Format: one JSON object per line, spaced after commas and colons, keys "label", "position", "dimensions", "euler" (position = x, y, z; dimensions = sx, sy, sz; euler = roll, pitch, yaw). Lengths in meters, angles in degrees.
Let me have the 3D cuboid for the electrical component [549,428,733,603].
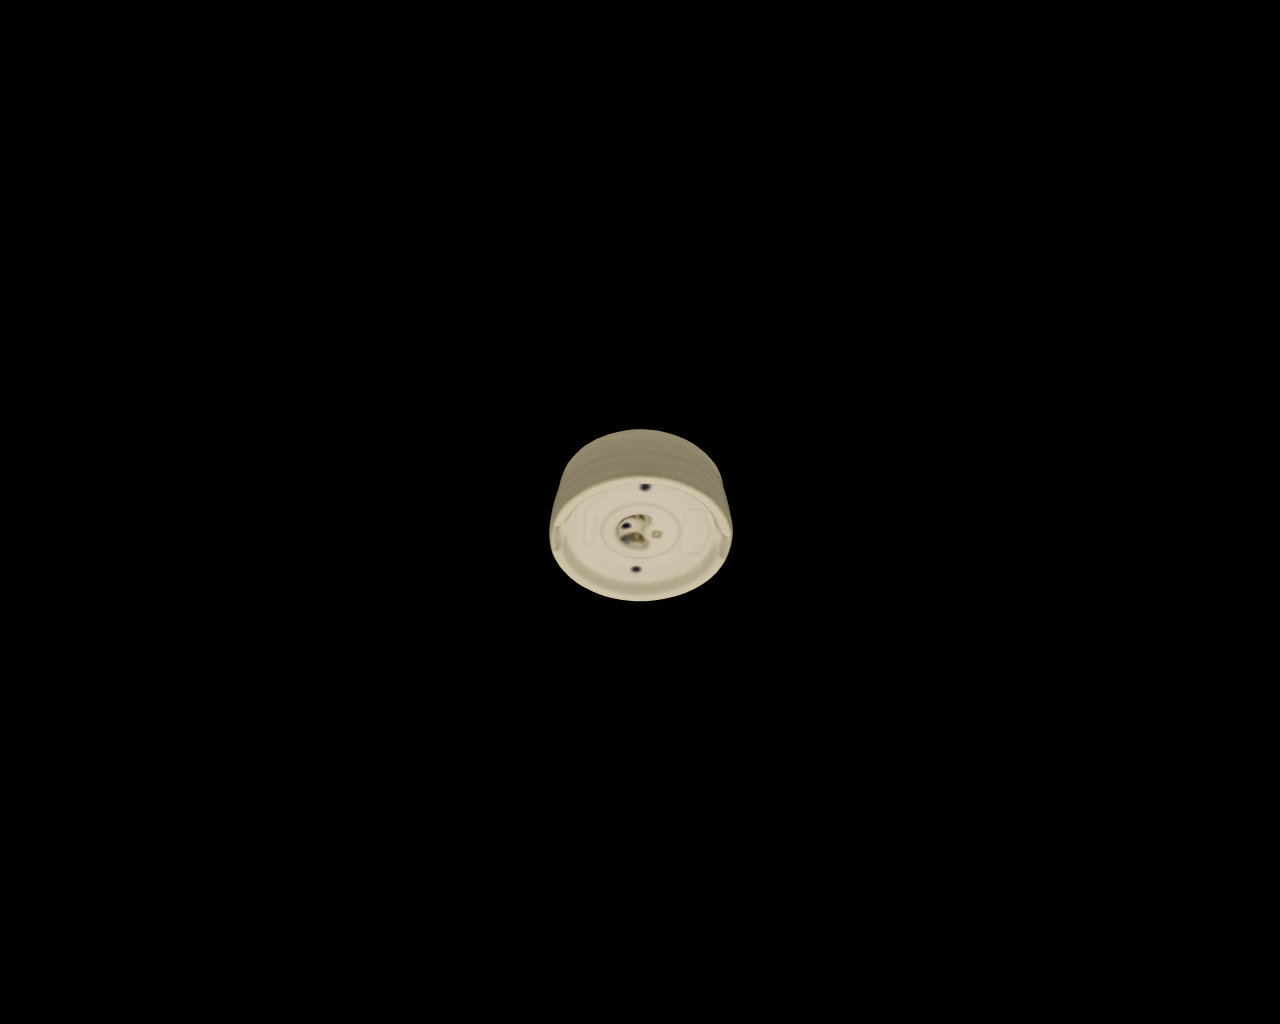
{"label": "electrical component", "position": [0.001, -0.003, 0.650], "dimensions": [0.108, 0.108, 0.060], "euler": [0, 45, 0]}
